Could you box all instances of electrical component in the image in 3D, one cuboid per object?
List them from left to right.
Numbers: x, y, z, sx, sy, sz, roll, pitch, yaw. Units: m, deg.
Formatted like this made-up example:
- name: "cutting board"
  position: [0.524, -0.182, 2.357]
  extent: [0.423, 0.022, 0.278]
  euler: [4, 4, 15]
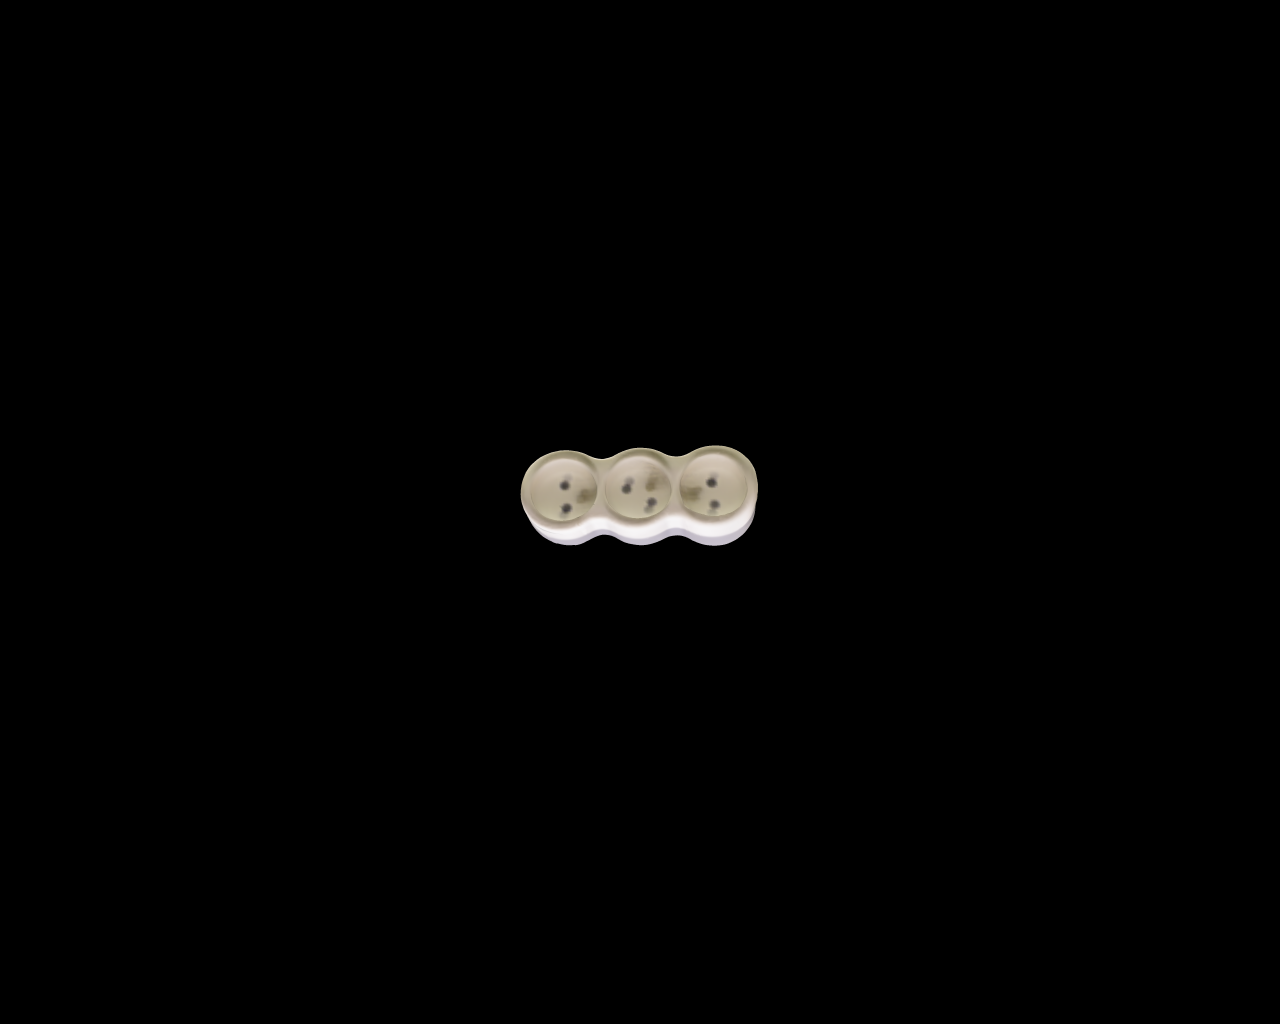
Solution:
- name: "electrical component"
  position: [0.001, -0.003, 0.650]
  extent: [0.138, 0.052, 0.073]
  euler: [-1, -19, 2]
